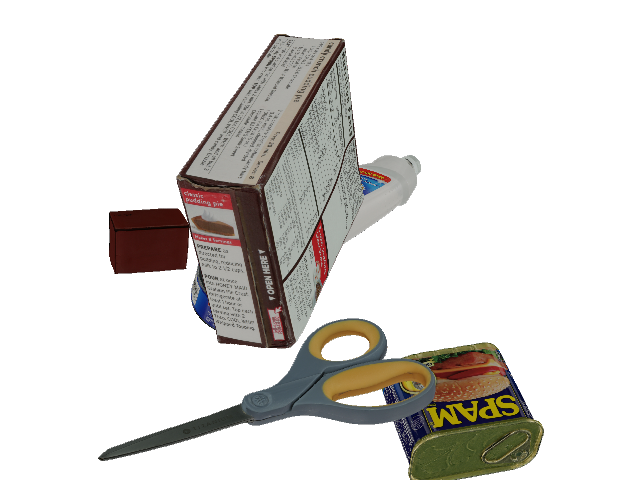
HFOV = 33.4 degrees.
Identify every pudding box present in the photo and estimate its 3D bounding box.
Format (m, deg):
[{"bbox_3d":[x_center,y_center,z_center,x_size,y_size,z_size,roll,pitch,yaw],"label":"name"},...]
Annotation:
[{"bbox_3d":[-0.016,-0.023,0.461,0.039,0.090,0.113,5,41,18],"label":"pudding box"}]

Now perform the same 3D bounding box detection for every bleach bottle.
[{"bbox_3d":[0.030,-0.051,1.340,0.103,0.068,0.250,28,43,35],"label":"bleach bottle"}]

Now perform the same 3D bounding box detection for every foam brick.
[{"bbox_3d":[-0.182,0.000,1.126,0.078,0.051,0.053,-4,23,-17],"label":"foam brick"}]

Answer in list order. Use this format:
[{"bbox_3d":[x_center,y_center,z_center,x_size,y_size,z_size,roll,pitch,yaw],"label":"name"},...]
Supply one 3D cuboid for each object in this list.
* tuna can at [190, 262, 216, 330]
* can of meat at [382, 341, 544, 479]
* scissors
[{"bbox_3d":[-0.069,0.045,0.931,0.086,0.034,0.086,13,38,-11],"label":"tuna can"},{"bbox_3d":[0.104,0.128,0.806,0.102,0.057,0.084,-7,42,-12],"label":"can of meat"},{"bbox_3d":[-0.032,0.087,0.642,0.201,0.016,0.096,-5,34,-9],"label":"scissors"}]
